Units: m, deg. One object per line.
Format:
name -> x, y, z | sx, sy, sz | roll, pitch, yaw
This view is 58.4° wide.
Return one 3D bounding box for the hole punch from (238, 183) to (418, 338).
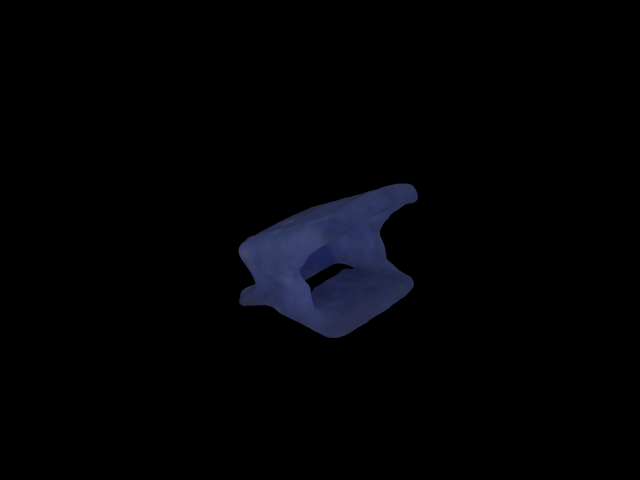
hole punch -> 0.004, 0.001, 0.400 | 0.100, 0.091, 0.109 | 20, 32, 36
